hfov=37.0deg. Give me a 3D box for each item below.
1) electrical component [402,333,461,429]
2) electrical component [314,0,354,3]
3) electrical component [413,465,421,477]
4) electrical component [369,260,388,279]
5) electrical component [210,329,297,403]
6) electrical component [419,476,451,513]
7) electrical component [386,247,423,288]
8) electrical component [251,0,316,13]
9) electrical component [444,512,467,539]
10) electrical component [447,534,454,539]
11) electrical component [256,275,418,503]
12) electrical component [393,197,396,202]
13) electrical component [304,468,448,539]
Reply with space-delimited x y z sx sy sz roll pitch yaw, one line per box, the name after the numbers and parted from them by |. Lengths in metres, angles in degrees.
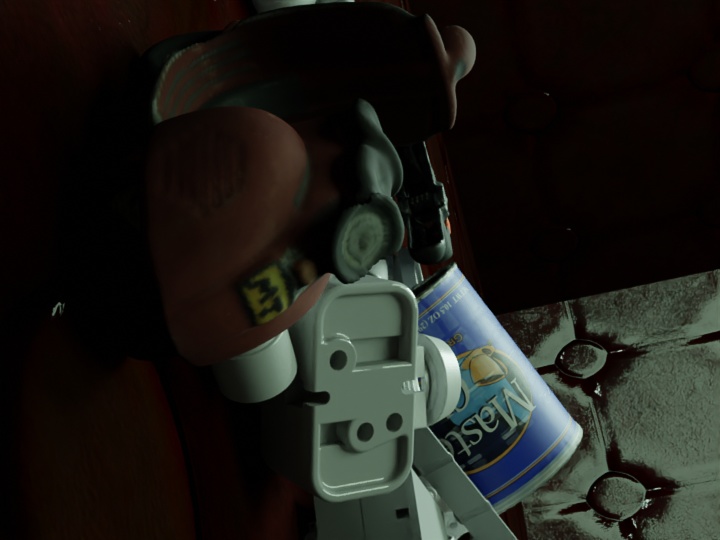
0.017 0.057 0.546 0.048 0.055 0.066 0 -88 58 | electrical component
-0.026 -0.144 0.740 0.096 0.062 0.061 66 14 -54 | electrical component
0.039 0.115 0.783 0.079 0.044 0.077 26 40 -30 | electrical component
0.000 0.000 0.779 0.078 0.040 0.040 -89 164 -57 | electrical component
-0.048 0.021 0.433 0.044 0.044 0.065 -92 172 -51 | electrical component
0.054 0.153 0.843 0.096 0.062 0.061 -47 124 -80 | electrical component
0.019 0.014 0.829 0.058 0.057 0.078 58 21 -66 | electrical component
-0.058 -0.200 0.674 0.081 0.043 0.043 66 14 -54 | electrical component
0.066 0.221 0.854 0.047 0.055 0.055 68 13 -67 | electrical component
0.074 0.236 0.798 0.044 0.079 0.077 140 -62 -84 | electrical component
-0.013 0.049 0.487 0.059 0.054 0.095 13 -76 57 | electrical component
-0.006 -0.052 0.766 0.095 0.054 0.059 -77 154 -71 | electrical component
0.020 0.208 0.542 0.105 0.060 0.186 62 18 -62 | electrical component
